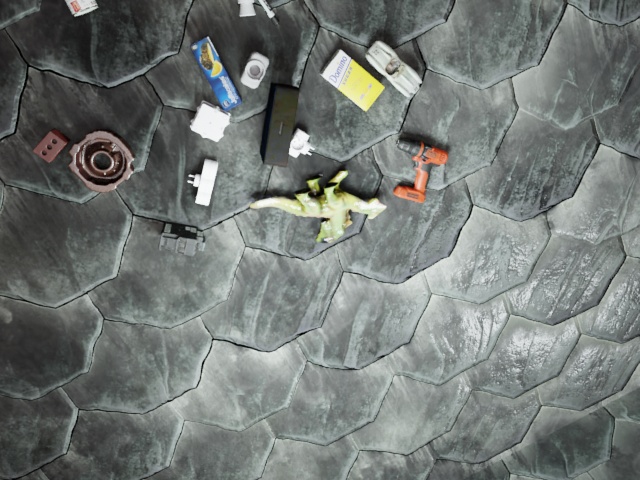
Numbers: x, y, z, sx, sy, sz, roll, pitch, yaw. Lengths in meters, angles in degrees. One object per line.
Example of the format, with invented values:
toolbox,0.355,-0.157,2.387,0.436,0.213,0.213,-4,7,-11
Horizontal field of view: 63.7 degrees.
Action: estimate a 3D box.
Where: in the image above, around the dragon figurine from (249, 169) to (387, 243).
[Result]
dragon figurine,0.005,-0.082,1.635,0.410,0.125,0.238,-15,122,4
